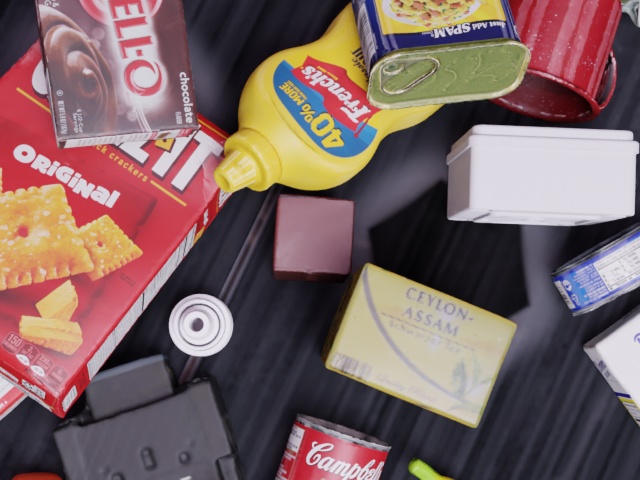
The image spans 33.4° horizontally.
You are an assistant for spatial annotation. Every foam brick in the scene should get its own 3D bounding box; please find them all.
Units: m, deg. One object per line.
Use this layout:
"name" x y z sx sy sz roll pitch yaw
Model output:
"foam brick" -0.005 0.001 0.732 0.053 0.078 0.051 4 83 -1

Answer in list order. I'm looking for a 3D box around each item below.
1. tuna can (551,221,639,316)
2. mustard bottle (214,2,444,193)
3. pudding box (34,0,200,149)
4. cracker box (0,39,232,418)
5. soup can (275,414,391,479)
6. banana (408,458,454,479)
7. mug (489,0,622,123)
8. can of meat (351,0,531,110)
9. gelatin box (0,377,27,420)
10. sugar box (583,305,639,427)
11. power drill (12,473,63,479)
"tuna can" 0.203 0.017 0.731 0.086 0.086 0.034 -30 85 -4
"mustard bottle" 0.003 -0.089 0.714 0.191 0.058 0.096 -39 90 -29
"pudding box" -0.130 -0.118 0.677 0.090 0.039 0.113 -8 89 -17
"cracker box" -0.173 -0.018 0.709 0.164 0.072 0.213 35 70 1
"soup can" 0.000 0.177 0.721 0.068 0.068 0.102 19 85 0
"banana" 0.081 0.248 0.728 0.069 0.037 0.198 6 86 -12
"mug" 0.169 -0.132 0.748 0.117 0.093 0.081 24 81 -31
"can of meat" 0.073 -0.137 0.684 0.102 0.057 0.084 -7 63 -6
"gelatin box" -0.248 0.088 0.743 0.073 0.030 0.089 -42 87 -3
"sugar box" 0.274 0.120 0.744 0.093 0.048 0.176 -34 83 -3
"power drill" -0.264 0.163 0.685 0.187 0.057 0.184 24 85 -26
